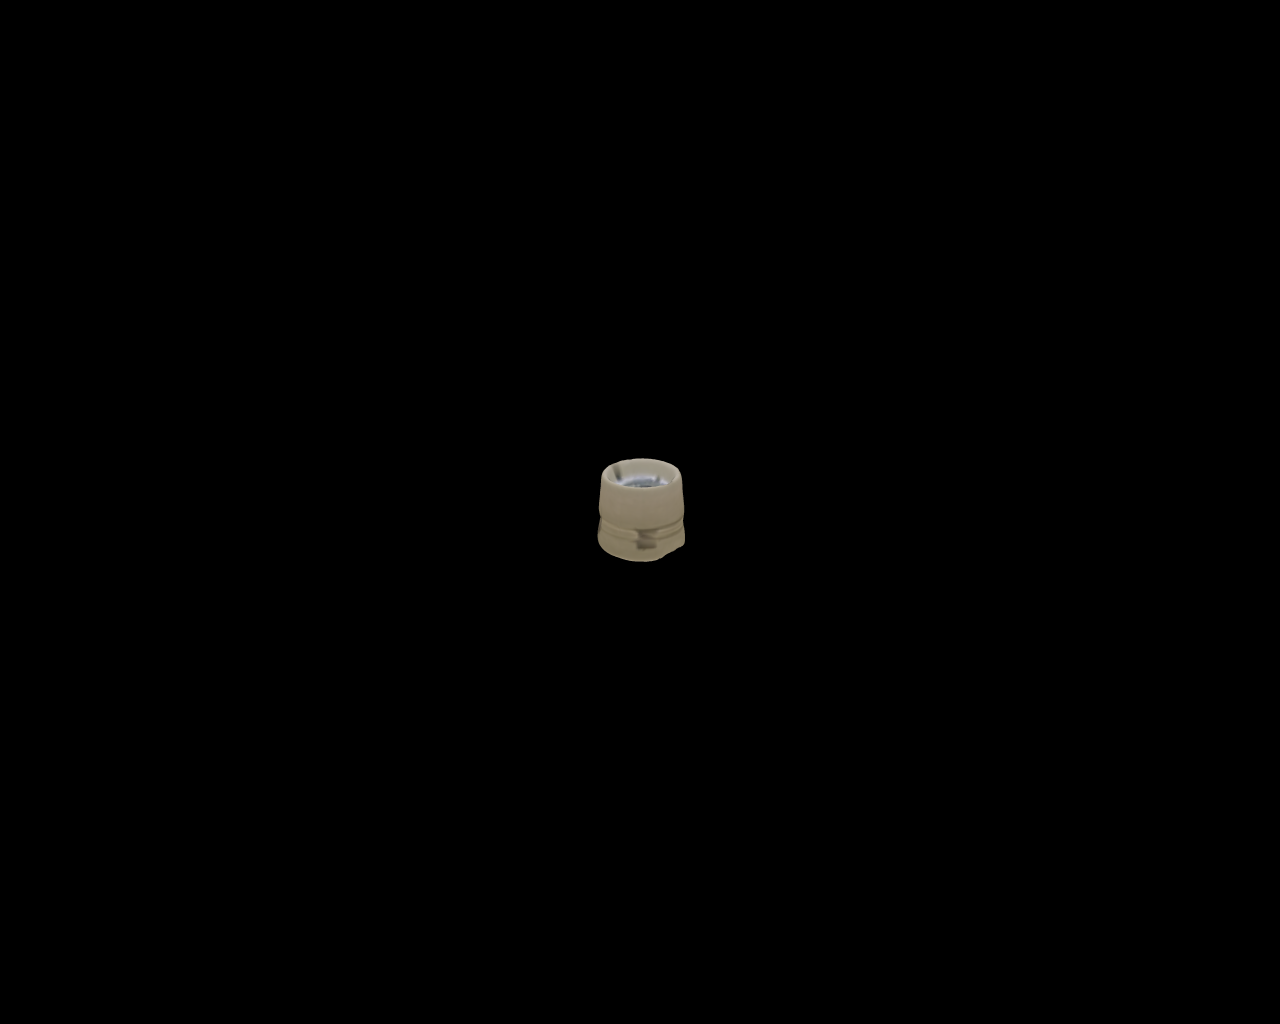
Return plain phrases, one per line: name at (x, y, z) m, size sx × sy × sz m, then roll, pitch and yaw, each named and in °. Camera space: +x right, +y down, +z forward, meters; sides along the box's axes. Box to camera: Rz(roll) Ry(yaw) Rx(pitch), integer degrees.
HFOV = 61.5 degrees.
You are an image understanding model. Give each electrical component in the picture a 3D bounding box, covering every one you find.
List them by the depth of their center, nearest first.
electrical component at (0.001, -0.003, 0.650) m, size 0.055 × 0.047 × 0.055 m, roll 0°, pitch 24°, yaw 0°
